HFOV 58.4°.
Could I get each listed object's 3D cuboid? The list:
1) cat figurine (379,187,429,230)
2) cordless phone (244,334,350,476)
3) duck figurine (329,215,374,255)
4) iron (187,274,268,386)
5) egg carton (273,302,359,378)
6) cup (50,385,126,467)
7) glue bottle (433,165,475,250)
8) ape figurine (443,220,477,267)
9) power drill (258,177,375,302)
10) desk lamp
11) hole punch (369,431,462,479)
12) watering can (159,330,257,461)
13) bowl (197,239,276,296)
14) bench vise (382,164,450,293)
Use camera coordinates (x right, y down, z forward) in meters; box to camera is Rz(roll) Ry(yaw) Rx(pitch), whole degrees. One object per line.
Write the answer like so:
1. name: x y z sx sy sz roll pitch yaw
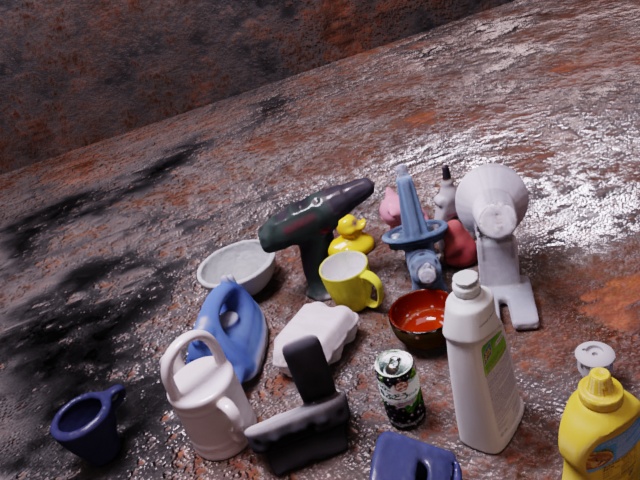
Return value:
1. cat figurine: 0.169 -0.064 1.197 0.067 0.118 0.128 9 38 37
2. cordless phone: -0.041 0.210 0.768 0.147 0.185 0.094 -22 30 -9
3. duck figurine: 0.056 -0.011 1.195 0.104 0.086 0.077 -18 29 -2
4. iron: -0.164 0.139 0.995 0.118 0.142 0.258 -10 30 12
5. egg carton: -0.007 0.165 0.945 0.107 0.069 0.150 5 36 33
6. cup: -0.336 0.287 0.877 0.091 0.095 0.118 11 40 40
7. glue bottle: 0.251 -0.065 1.102 0.078 0.173 0.037 -22 30 -9
8. ape figurine: 0.254 0.002 1.068 0.075 0.092 0.078 16 43 44
9. power drill: 0.010 0.004 1.069 0.229 0.209 0.075 -17 30 -1
10. desk lamp: 0.288 0.003 0.925 0.117 0.214 0.203 -8 31 14
11. hole punch: 0.112 0.284 0.661 0.101 0.091 0.109 -5 31 19
12. watering can: -0.172 0.212 0.821 0.172 0.194 0.101 1 34 28
13. bowl: -0.162 0.073 1.174 0.167 0.075 0.167 -12 30 7
14. bench vise: 0.179 -0.014 1.003 0.121 0.220 0.207 -22 30 -9
